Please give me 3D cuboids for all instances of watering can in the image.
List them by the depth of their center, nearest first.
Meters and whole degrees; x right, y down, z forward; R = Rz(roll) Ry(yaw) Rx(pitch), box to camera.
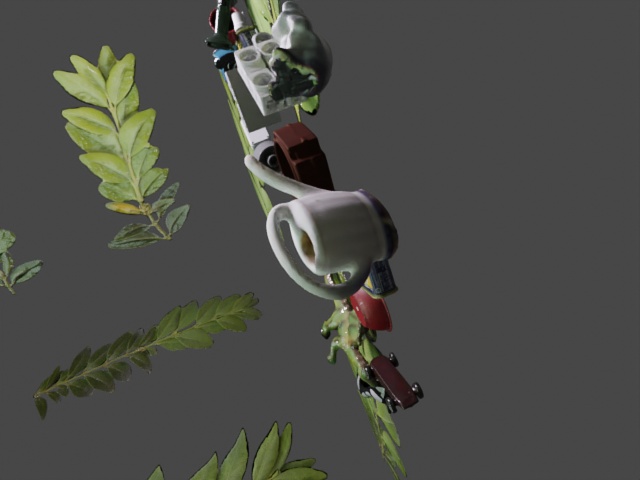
[{"bbox_3d":[0.003,-0.047,0.938,0.354,0.225,0.101,63,151,32],"label":"watering can"}]

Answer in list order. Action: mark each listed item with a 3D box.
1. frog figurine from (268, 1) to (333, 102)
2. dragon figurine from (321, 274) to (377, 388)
[{"bbox_3d":[-0.030,-0.332,0.894,0.134,0.123,0.163,67,-149,-56],"label":"frog figurine"},{"bbox_3d":[0.092,0.236,1.544,0.239,0.122,0.416,135,125,-60],"label":"dragon figurine"}]
